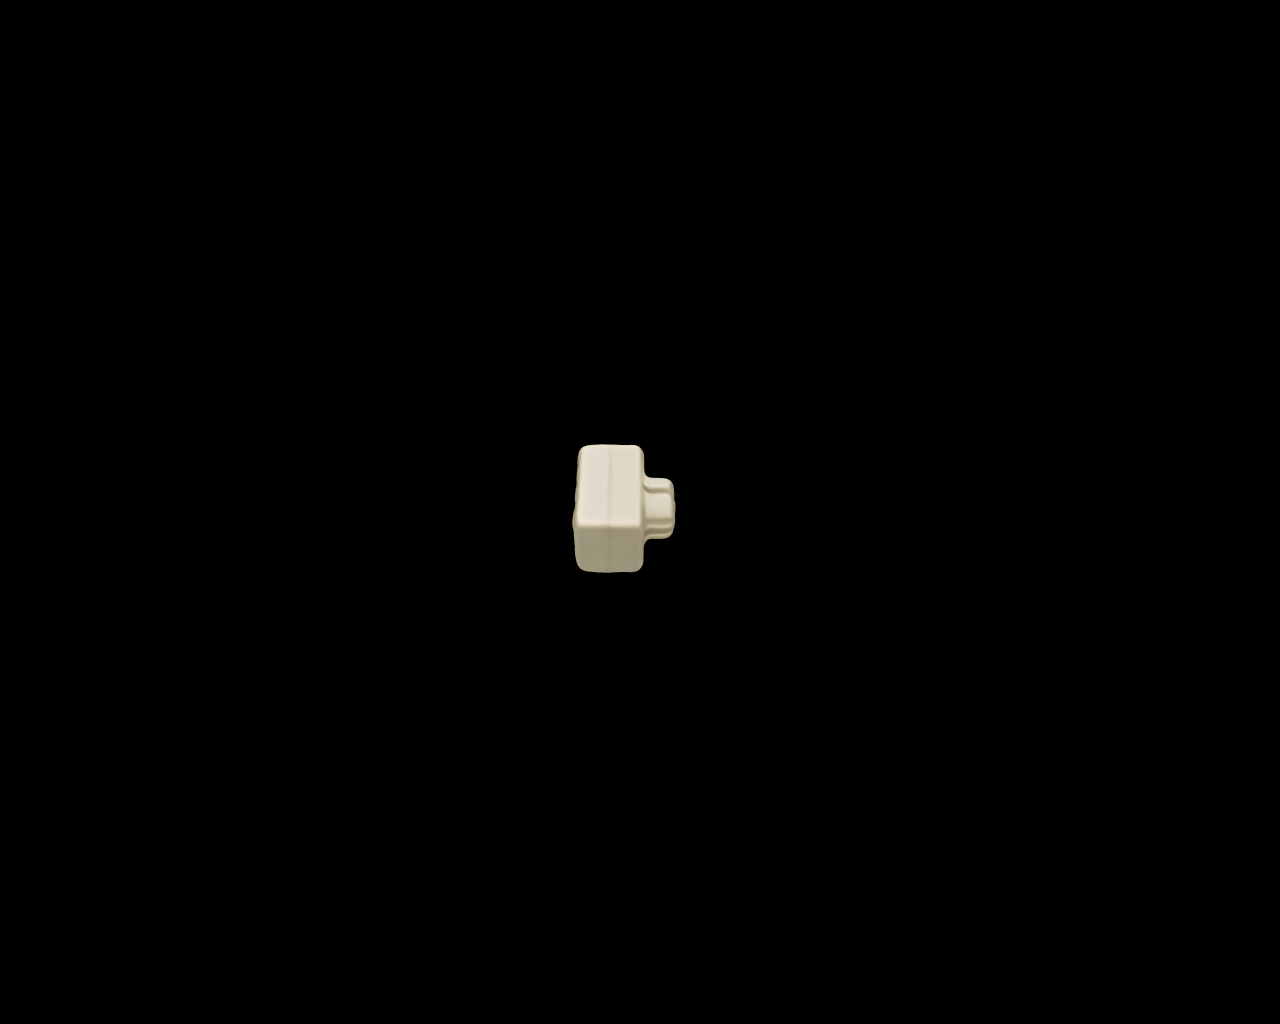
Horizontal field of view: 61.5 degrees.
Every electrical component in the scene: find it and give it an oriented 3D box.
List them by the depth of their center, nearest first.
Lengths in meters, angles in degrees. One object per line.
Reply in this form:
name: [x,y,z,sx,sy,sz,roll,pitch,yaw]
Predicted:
electrical component: [0.001,-0.003,0.650,0.077,0.066,0.047,0,-39,0]
